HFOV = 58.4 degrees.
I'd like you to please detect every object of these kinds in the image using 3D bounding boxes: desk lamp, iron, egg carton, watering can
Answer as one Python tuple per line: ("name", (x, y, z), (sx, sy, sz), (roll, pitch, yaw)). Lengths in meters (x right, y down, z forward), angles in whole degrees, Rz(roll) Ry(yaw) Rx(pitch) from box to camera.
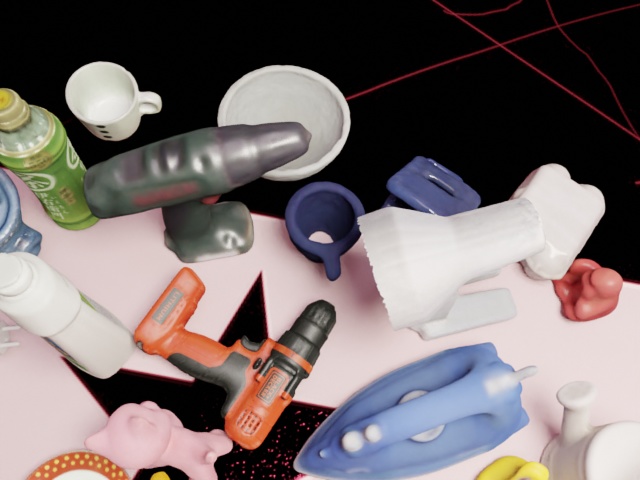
("desk lamp", (0.135, 0.030, 0.611), (0.203, 0.213, 0.118), (-13, 68, -9))
("iron", (0.096, 0.183, 0.583), (0.258, 0.141, 0.118), (-19, 69, -11))
("egg carton", (0.286, -0.025, 0.723), (0.107, 0.069, 0.150), (36, 69, 11))
("watering can", (0.291, 0.222, 0.551), (0.172, 0.194, 0.101), (35, 69, 11))

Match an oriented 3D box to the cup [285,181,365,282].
("cup", (0.006, 0.002, 0.679), (0.092, 0.095, 0.117), (-7, 68, -7))

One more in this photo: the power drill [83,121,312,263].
("power drill", (-0.125, -0.050, 0.631), (0.230, 0.208, 0.075), (-11, 68, -8))

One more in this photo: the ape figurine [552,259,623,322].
("ape figurine", (0.324, 0.058, 0.678), (0.076, 0.092, 0.078), (29, 68, 9))

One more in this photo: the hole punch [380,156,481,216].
("hole punch", (0.138, -0.054, 0.714), (0.108, 0.091, 0.101), (37, 70, 12))

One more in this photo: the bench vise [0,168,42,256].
("bench vise", (-0.427, -0.047, 0.603), (0.207, 0.220, 0.121), (7, 67, -1))

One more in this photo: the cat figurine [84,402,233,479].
("cat figurine", (-0.158, 0.202, 0.571), (0.127, 0.118, 0.067), (17, 67, 4))

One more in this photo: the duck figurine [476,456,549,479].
("duck figurine", (0.200, 0.271, 0.583), (0.077, 0.086, 0.105), (30, 68, 9))

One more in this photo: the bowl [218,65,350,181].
("bowl", (-0.046, -0.140, 0.747), (0.167, 0.075, 0.167), (1, 67, -3))
